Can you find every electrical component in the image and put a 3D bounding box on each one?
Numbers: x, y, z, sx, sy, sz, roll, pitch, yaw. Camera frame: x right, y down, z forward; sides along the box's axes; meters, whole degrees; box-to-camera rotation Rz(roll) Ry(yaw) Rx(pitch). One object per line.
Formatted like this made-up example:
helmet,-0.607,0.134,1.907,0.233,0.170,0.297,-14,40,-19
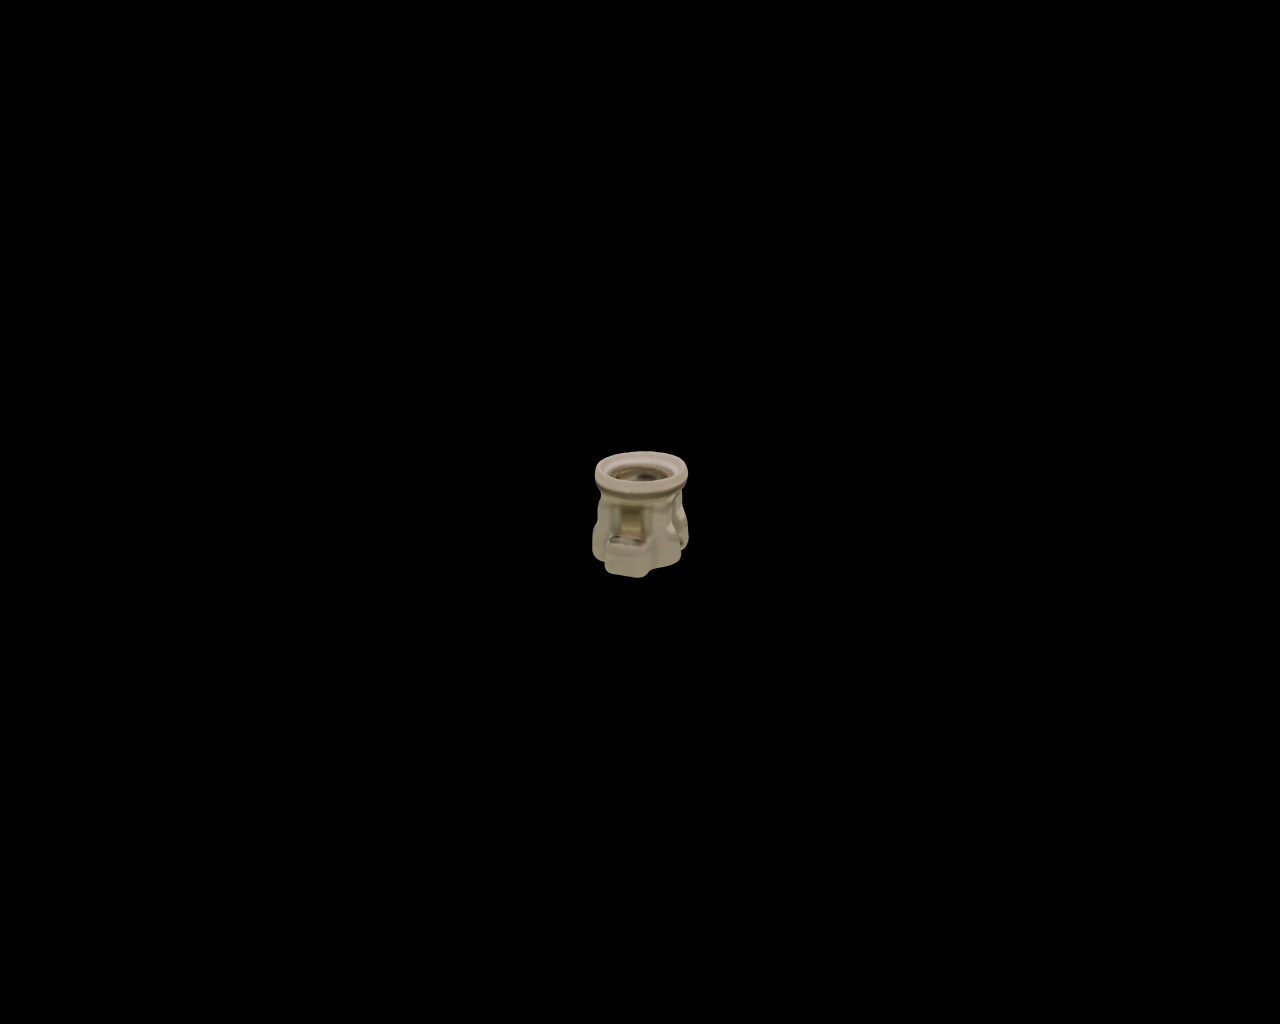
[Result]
electrical component,0.001,-0.003,0.650,0.058,0.056,0.078,6,23,14
